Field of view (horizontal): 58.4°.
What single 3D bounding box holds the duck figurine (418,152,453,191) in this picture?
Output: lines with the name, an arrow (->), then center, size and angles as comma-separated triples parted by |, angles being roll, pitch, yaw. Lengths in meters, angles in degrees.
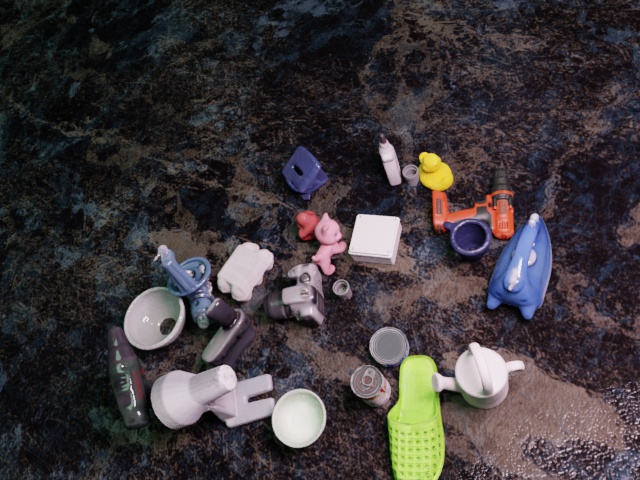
duck figurine -> 0.284, -0.177, 1.424 | 0.077, 0.086, 0.104 | -37, 59, -3

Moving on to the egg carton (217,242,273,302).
egg carton -> -0.190, 0.080, 1.457 | 0.107, 0.069, 0.150 | 25, 74, 28

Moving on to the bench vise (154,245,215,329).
bench vise -> -0.309, 0.105, 1.395 | 0.121, 0.220, 0.206 | -42, 59, -6

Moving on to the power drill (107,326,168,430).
power drill -> -0.412, 0.329, 1.321 | 0.075, 0.209, 0.229 | -24, 59, 5

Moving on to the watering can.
watering can -> 0.309, 0.267, 1.123 | 0.173, 0.194, 0.100 | -35, 58, -1

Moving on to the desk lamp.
desk lamp -> -0.230, 0.338, 1.252 | 0.203, 0.214, 0.118 | -19, 59, 8

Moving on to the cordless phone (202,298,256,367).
cordless phone -> -0.241, 0.212, 1.338 | 0.093, 0.185, 0.148 | 25, 74, 28

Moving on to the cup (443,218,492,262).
cup -> 0.334, 0.005, 1.308 | 0.117, 0.095, 0.092 | 31, 77, 29

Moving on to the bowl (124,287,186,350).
bowl -> -0.408, 0.208, 1.460 | 0.167, 0.075, 0.167 | -8, 62, 15

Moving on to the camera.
camera -> -0.067, 0.133, 1.371 | 0.136, 0.101, 0.143 | -10, 61, 14

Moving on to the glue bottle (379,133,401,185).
glue bottle -> 0.169, -0.210, 1.428 | 0.037, 0.173, 0.078 | -15, 60, 11

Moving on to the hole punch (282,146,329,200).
hole punch -> -0.045, -0.179, 1.531 | 0.101, 0.091, 0.108 | -40, 59, -4

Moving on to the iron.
iron -> 0.440, 0.030, 1.233 | 0.118, 0.142, 0.258 | 14, 69, 24

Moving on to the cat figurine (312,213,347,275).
cat figurine -> 0.013, 0.005, 1.401 | 0.067, 0.118, 0.128 | 18, 71, 26

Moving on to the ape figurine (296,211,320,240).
ape figurine -> -0.033, -0.042, 1.455 | 0.076, 0.092, 0.078 | 25, 74, 27
